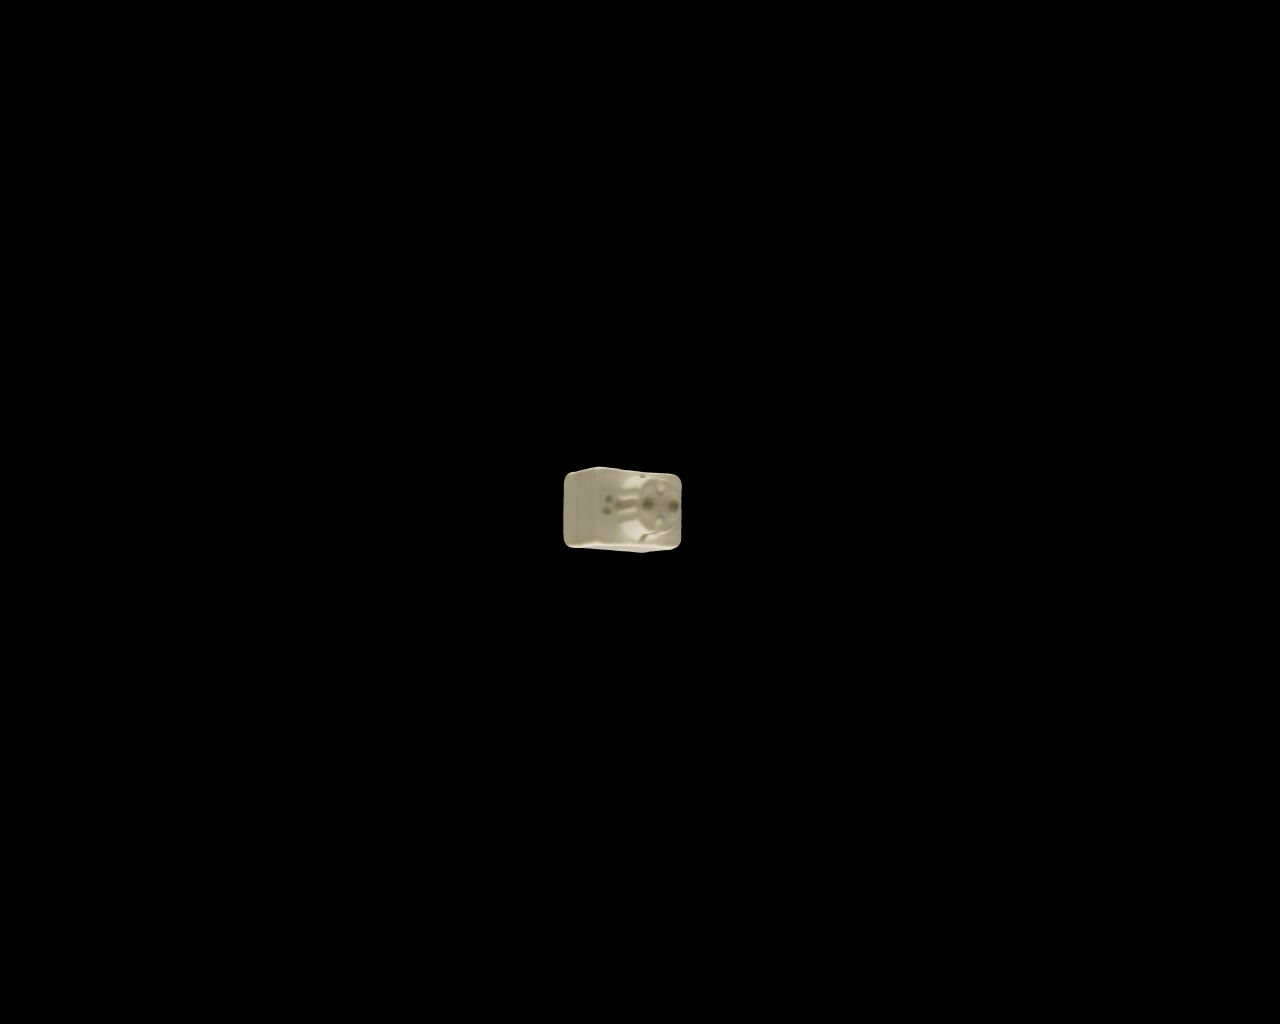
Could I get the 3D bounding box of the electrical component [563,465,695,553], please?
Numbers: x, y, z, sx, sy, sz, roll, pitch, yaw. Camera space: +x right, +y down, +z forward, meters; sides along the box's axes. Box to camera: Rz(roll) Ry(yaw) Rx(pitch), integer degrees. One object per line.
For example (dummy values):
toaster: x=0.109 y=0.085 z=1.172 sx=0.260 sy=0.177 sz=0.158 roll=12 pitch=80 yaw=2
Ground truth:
electrical component: x=0.001 y=-0.003 z=0.650 sx=0.066 sy=0.047 sz=0.076 roll=5 pitch=-9 yaw=-36
